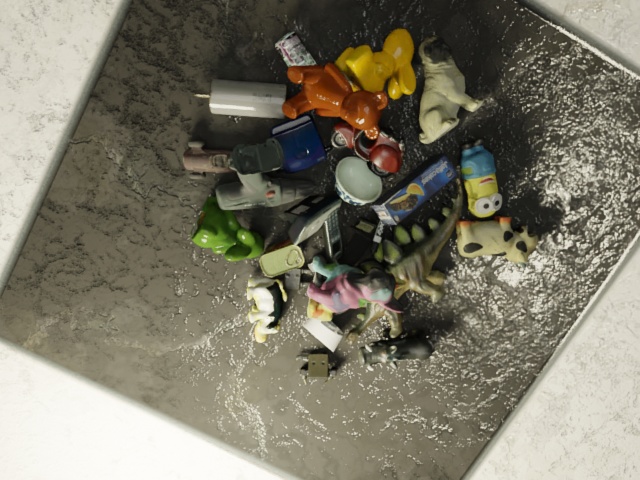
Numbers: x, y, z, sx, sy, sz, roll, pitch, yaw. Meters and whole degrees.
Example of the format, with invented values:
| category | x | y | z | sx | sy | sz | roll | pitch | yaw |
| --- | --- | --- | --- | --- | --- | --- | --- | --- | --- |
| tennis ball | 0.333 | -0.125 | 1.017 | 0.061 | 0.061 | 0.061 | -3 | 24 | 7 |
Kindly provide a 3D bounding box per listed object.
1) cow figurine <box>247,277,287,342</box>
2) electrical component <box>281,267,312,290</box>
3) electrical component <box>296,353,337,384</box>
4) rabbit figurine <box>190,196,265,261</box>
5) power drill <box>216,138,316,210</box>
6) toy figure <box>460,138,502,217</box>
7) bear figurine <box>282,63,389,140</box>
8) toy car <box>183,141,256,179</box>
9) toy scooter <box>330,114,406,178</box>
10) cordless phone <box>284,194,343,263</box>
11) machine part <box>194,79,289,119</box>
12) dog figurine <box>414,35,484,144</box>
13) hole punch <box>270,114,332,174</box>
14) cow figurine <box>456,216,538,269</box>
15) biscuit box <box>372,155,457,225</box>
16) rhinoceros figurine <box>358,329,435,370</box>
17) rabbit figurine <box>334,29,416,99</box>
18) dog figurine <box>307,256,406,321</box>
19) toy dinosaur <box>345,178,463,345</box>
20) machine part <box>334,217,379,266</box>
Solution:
| category | x | y | z | sx | sy | sz | roll | pitch | yaw |
| --- | --- | --- | --- | --- | --- | --- | --- | --- | --- |
| cow figurine | -0.126 | 0.173 | 1.325 | 0.098 | 0.068 | 0.167 | -5 | 113 | 0 |
| electrical component | -0.068 | 0.091 | 1.331 | 0.094 | 0.021 | 0.063 | 4 | 104 | -1 |
| electrical component | -0.008 | 0.331 | 1.384 | 0.102 | 0.045 | 0.078 | -5 | 76 | -2 |
| rabbit figurine | -0.199 | -0.013 | 1.251 | 0.170 | 0.159 | 0.121 | 24 | 93 | -22 |
| power drill | -0.117 | -0.138 | 1.179 | 0.232 | 0.207 | 0.086 | -11 | 75 | -8 |
| toy figure | 0.372 | -0.142 | 1.249 | 0.082 | 0.089 | 0.180 | -14 | 96 | 16 |
| bear figurine | 0.035 | -0.284 | 1.122 | 0.196 | 0.132 | 0.120 | 39 | 136 | 24 |
| toy car | -0.217 | -0.182 | 1.246 | 0.202 | 0.053 | 0.089 | 4 | 102 | -1 |
| toy scooter | 0.124 | -0.229 | 1.204 | 0.184 | 0.075 | 0.135 | 30 | 124 | -13 |
| cordless phone | -0.003 | -0.003 | 1.254 | 0.089 | 0.146 | 0.184 | 7 | 120 | 37 |
| machine part | -0.157 | -0.314 | 1.198 | 0.243 | 0.079 | 0.079 | 5 | 104 | -1 |
| dog figurine | 0.250 | -0.334 | 1.199 | 0.172 | 0.121 | 0.190 | -39 | 87 | 5 |
| hole punch | -0.049 | -0.215 | 1.222 | 0.142 | 0.092 | 0.115 | -23 | 107 | 2 |
| cow figurine | 0.425 | 0.006 | 1.284 | 0.195 | 0.085 | 0.127 | -3 | 98 | -2 |
| biscuit box | 0.217 | -0.115 | 1.226 | 0.203 | 0.063 | 0.059 | -39 | 103 | -15 |
| rhinoceros figurine | 0.188 | 0.278 | 1.337 | 0.190 | 0.112 | 0.073 | -4 | 106 | -8 |
| rabbit figurine | 0.144 | -0.381 | 1.171 | 0.173 | 0.122 | 0.162 | -44 | 104 | -10 |
| dog figurine | 0.082 | 0.123 | 1.218 | 0.219 | 0.108 | 0.191 | 9 | 141 | 8 |
| toy dinosaur | 0.209 | 0.069 | 1.287 | 0.198 | 0.105 | 0.471 | 41 | 99 | -8 |
| machine part | 0.087 | 0.010 | 1.273 | 0.039 | 0.084 | 0.139 | 41 | 77 | -45 |
